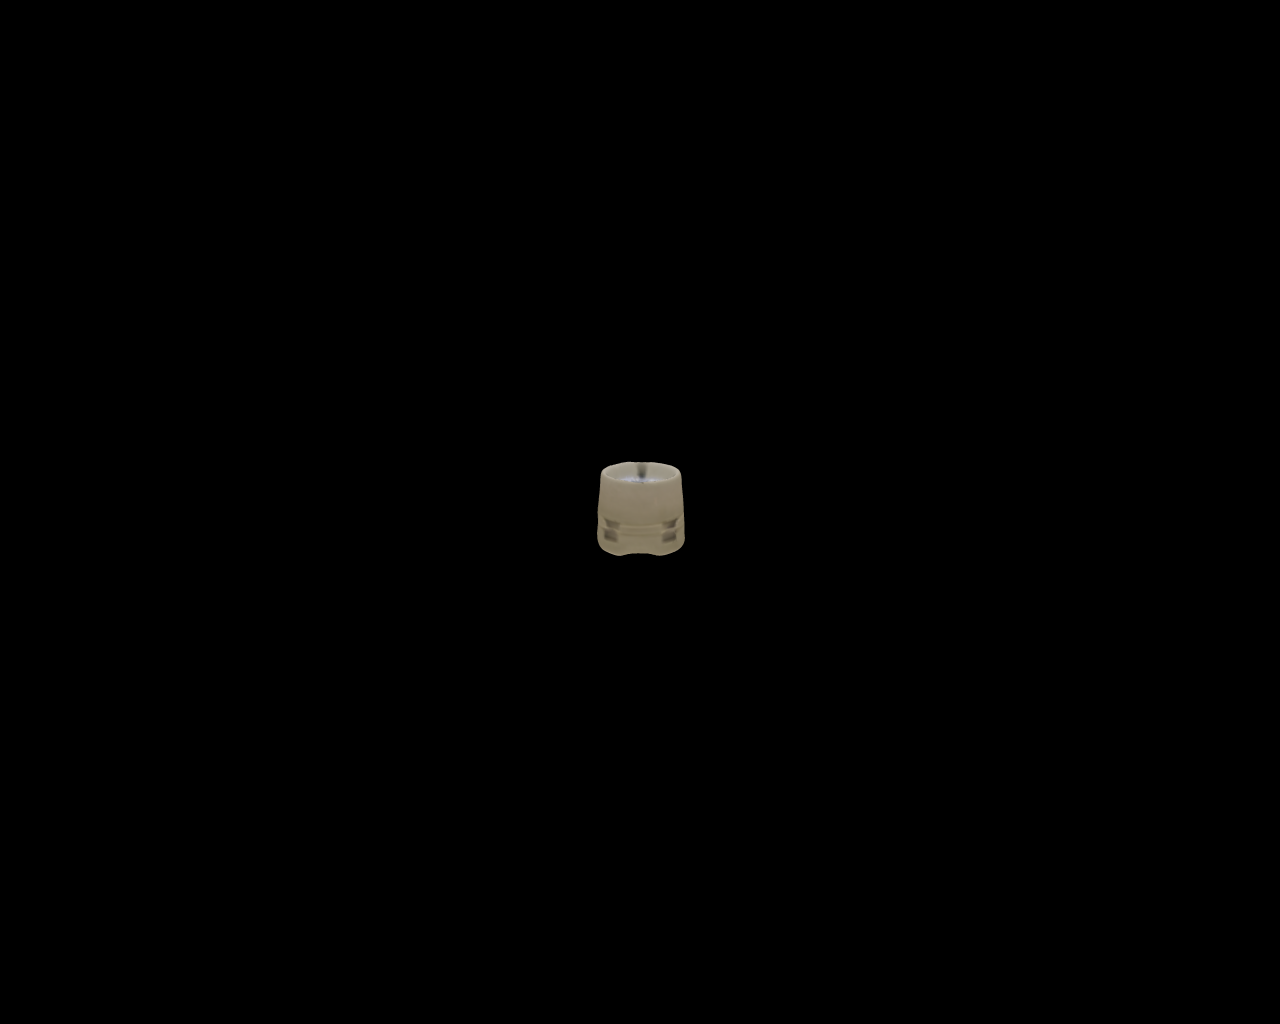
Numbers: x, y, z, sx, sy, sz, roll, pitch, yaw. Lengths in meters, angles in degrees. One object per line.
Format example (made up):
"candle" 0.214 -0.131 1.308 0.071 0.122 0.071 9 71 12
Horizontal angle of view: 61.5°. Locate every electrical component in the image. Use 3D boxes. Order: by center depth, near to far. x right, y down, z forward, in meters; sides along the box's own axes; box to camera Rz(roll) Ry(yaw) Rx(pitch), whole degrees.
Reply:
"electrical component" 0.001 -0.003 0.650 0.055 0.047 0.055 0 18 0
